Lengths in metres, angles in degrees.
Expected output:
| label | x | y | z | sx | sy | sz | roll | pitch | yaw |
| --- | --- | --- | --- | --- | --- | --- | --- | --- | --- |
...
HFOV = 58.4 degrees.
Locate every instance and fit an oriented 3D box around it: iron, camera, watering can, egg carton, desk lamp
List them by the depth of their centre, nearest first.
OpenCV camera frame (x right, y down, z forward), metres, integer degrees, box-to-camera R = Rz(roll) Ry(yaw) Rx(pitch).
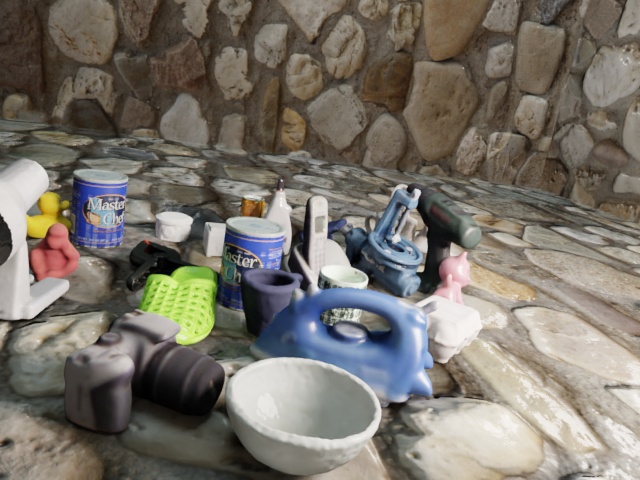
| label | x | y | z | sx | sy | sz | roll | pitch | yaw |
| --- | --- | --- | --- | --- | --- | --- | --- | --- | --- |
| camera | -0.186 | 0.145 | 0.641 | 0.136 | 0.101 | 0.143 | 15 | 16 | 18 |
| iron | 0.034 | 0.124 | 0.781 | 0.258 | 0.141 | 0.119 | 12 | 15 | 8 |
| desk lamp | -0.438 | 0.000 | 0.791 | 0.118 | 0.213 | 0.203 | 9 | 15 | -1 |
| egg carton | 0.199 | 0.144 | 0.949 | 0.107 | 0.069 | 0.151 | 19 | 18 | 30 |
| watering can | 0.186 | -0.034 | 1.346 | 0.172 | 0.194 | 0.101 | 13 | 16 | 11 |

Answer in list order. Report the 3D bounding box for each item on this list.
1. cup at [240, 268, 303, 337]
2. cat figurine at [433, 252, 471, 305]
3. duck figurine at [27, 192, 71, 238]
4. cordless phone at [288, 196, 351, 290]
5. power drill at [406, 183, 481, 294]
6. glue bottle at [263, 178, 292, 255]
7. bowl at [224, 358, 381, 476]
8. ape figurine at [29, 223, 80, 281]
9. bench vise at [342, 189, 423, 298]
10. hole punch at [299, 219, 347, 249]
| label | x | y | z | sx | sy | sz | roll | pitch | yaw |
| --- | --- | --- | --- | --- | --- | --- | --- | --- | --- |
| cup | -0.074 | 0.099 | 0.891 | 0.091 | 0.095 | 0.118 | 21 | 19 | 35 |
| cat figurine | 0.261 | 0.078 | 1.134 | 0.067 | 0.118 | 0.128 | 16 | 16 | 21 |
| duck figurine | -0.552 | -0.054 | 1.157 | 0.077 | 0.086 | 0.105 | 19 | 18 | 32 |
| cordless phone | 0.010 | 0.004 | 1.116 | 0.093 | 0.185 | 0.148 | 19 | 18 | 29 |
| power drill | 0.242 | 0.000 | 1.231 | 0.076 | 0.208 | 0.228 | 0 | 18 | -31 |
| glue bottle | -0.096 | -0.053 | 1.278 | 0.078 | 0.173 | 0.037 | 4 | 16 | -19 |
| bowl | -0.022 | 0.196 | 0.611 | 0.167 | 0.075 | 0.167 | 9 | 15 | -2 |
| ape figurine | -0.444 | 0.017 | 0.959 | 0.078 | 0.092 | 0.076 | 5 | 16 | -16 |
| bench vise | 0.125 | -0.011 | 1.178 | 0.206 | 0.220 | 0.122 | 17 | 17 | 24 |
| hole punch | 0.006 | -0.011 | 1.347 | 0.101 | 0.091 | 0.109 | 13 | 16 | 12 |
